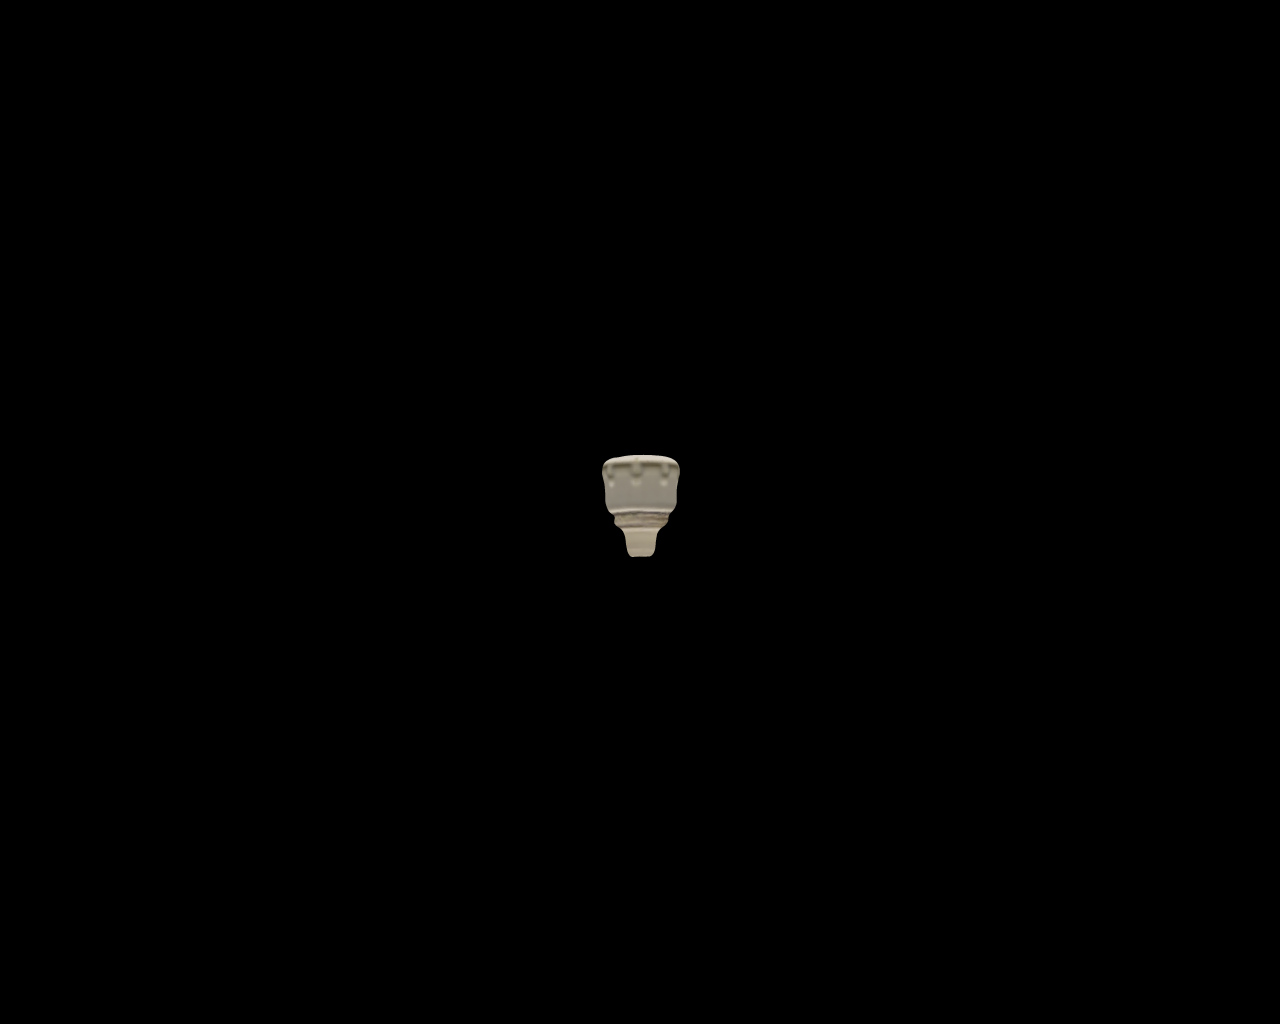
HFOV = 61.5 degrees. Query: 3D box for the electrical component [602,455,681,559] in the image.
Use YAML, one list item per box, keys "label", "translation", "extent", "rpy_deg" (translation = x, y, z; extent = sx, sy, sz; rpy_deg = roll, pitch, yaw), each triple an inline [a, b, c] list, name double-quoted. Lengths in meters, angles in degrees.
- label: "electrical component"
  translation: [0.001, -0.003, 0.650]
  extent: [0.048, 0.062, 0.048]
  rpy_deg: [0, -2, 0]
